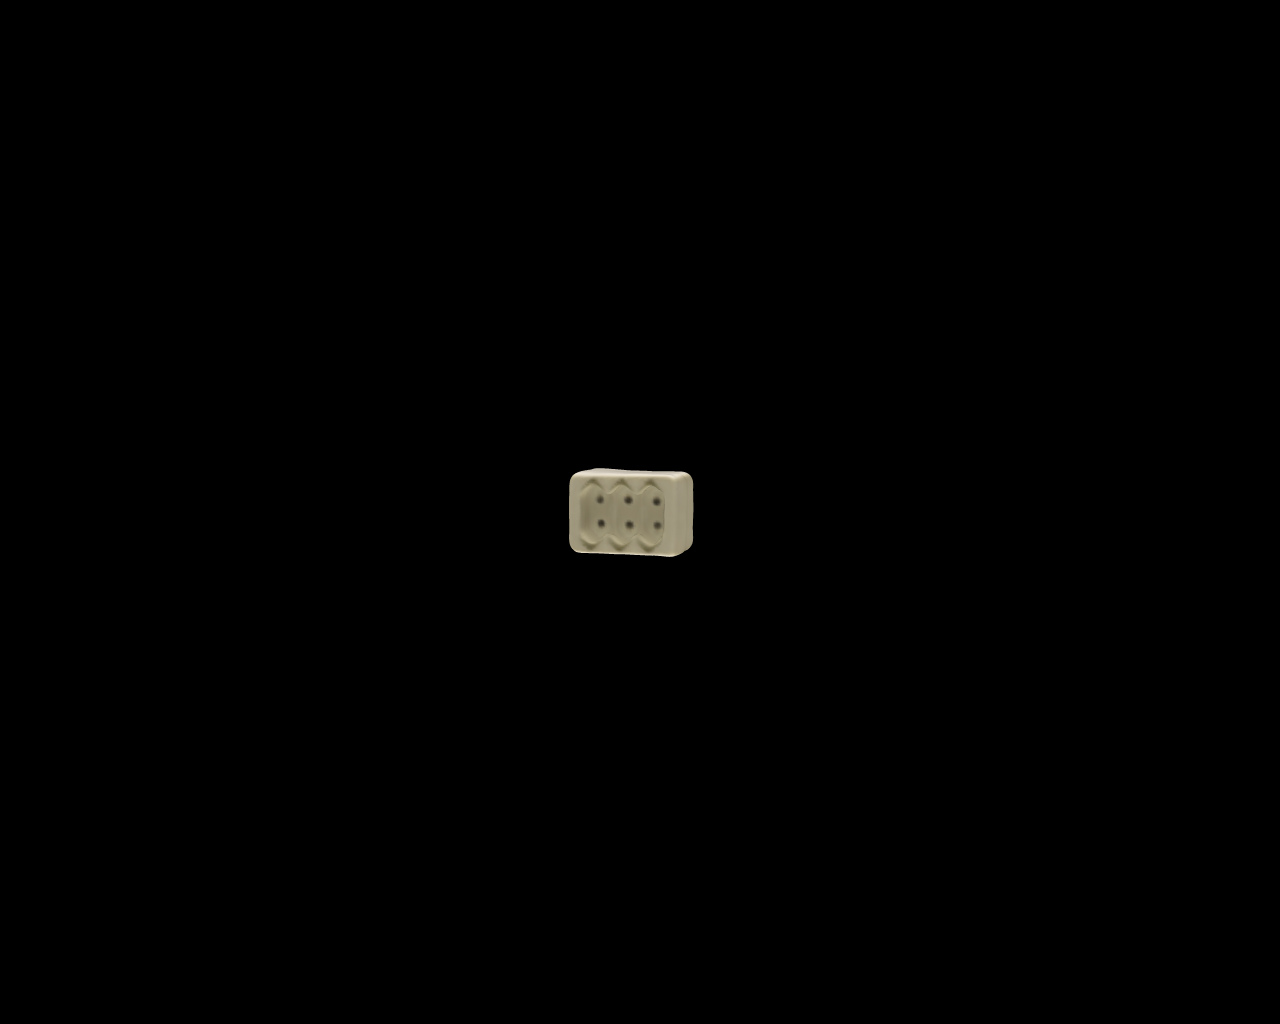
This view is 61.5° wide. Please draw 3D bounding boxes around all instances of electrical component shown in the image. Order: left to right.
[{"bbox_3d":[0.001,-0.003,0.650,0.066,0.047,0.077,2,8,18],"label":"electrical component"}]
